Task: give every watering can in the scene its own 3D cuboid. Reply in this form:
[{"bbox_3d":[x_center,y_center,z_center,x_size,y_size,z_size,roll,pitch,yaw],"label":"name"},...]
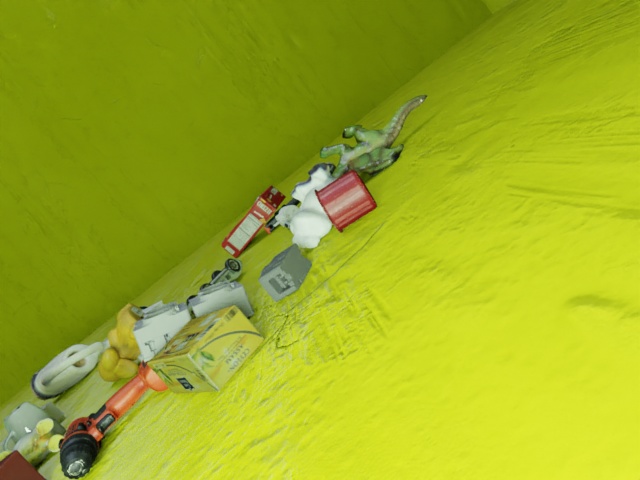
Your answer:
[{"bbox_3d":[-0.781,0.397,1.667,0.223,0.104,0.349,-37,-2,11],"label":"watering can"}]

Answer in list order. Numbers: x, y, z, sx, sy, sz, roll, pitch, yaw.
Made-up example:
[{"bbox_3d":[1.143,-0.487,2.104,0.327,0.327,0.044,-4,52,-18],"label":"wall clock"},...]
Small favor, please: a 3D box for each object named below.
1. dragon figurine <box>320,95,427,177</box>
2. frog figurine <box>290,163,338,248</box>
[{"bbox_3d":[0.140,-0.219,1.273,0.409,0.120,0.247,-39,28,4],"label":"dragon figurine"},{"bbox_3d":[0.003,-0.052,1.027,0.136,0.121,0.163,-24,51,27],"label":"frog figurine"}]
